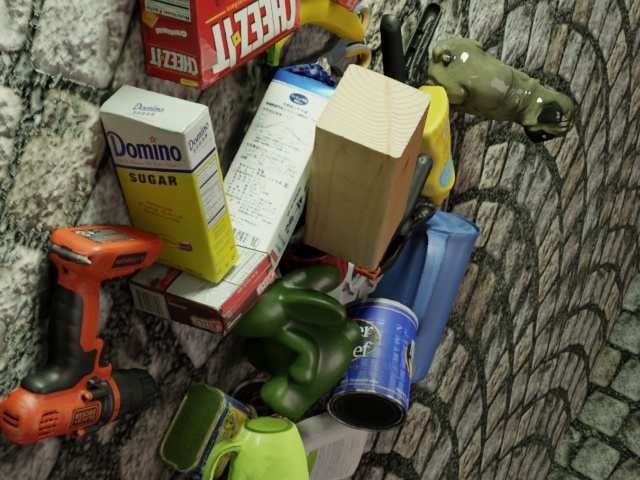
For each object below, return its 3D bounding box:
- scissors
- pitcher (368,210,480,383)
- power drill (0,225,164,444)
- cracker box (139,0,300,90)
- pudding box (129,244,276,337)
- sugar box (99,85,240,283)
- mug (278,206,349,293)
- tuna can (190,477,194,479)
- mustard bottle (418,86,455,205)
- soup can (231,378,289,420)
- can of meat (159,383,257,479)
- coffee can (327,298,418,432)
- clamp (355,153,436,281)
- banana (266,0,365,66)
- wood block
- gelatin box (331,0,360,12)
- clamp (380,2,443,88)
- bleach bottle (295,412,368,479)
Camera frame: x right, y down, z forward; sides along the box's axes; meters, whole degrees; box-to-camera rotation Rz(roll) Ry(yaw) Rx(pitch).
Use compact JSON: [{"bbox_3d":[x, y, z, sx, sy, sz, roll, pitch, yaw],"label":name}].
[{"bbox_3d":[0.010,-0.222,1.201,0.201,0.016,0.096,-10,114,-61],"label":"scissors"},{"bbox_3d":[0.129,0.077,1.499,0.148,0.145,0.243,-2,112,-47],"label":"pitcher"},{"bbox_3d":[-0.195,0.082,0.951,0.184,0.057,0.188,-7,112,-62],"label":"power drill"},{"bbox_3d":[-0.084,-0.261,0.928,0.164,0.072,0.214,-42,142,-44],"label":"cracker box"},{"bbox_3d":[-0.112,0.039,1.020,0.089,0.114,0.039,-47,142,-40],"label":"pudding box"},{"bbox_3d":[-0.132,-0.047,0.950,0.048,0.093,0.176,-53,148,-35],"label":"sugar box"},{"bbox_3d":[-0.008,0.002,1.239,0.081,0.093,0.117,81,15,-51],"label":"mug"},{"bbox_3d":[-0.126,0.301,1.255,0.086,0.034,0.086,-41,141,-46],"label":"tuna can"},{"bbox_3d":[0.158,-0.118,1.505,0.191,0.058,0.096,75,25,-49],"label":"mustard bottle"},{"bbox_3d":[-0.071,0.225,1.276,0.068,0.069,0.102,-43,143,-45],"label":"soup can"},{"bbox_3d":[-0.124,0.215,1.179,0.102,0.058,0.084,-65,152,-13],"label":"can of meat"},{"bbox_3d":[0.069,0.160,1.368,0.103,0.103,0.140,73,22,-50],"label":"coffee can"},{"bbox_3d":[0.099,-0.026,1.333,0.171,0.039,0.120,-52,147,-34],"label":"clamp"},{"bbox_3d":[-0.010,-0.232,1.123,0.197,0.037,0.069,-29,121,-54],"label":"banana"},{"bbox_3d":[0.045,-0.069,1.105,0.206,0.090,0.090,98,18,-57],"label":"wood block"},{"bbox_3d":[0.043,-0.293,1.128,0.073,0.030,0.089,-54,-162,33],"label":"gelatin box"},{"bbox_3d":[0.097,-0.200,1.358,0.164,0.036,0.210,-21,127,-62],"label":"clamp"},{"bbox_3d":[-0.025,0.283,1.412,0.250,0.068,0.102,5,102,-61],"label":"bleach bottle"}]
